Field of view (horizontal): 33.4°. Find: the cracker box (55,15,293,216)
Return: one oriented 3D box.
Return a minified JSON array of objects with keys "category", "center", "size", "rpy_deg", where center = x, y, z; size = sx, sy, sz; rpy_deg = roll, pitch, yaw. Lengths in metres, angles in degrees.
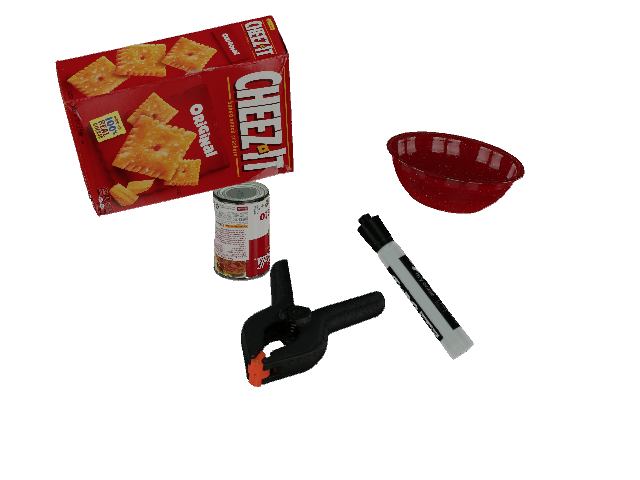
[{"category":"cracker box","center":[-0.137,-0.119,1.055],"size":[0.213,0.072,0.164],"rpy_deg":[-13,-38,-10]}]

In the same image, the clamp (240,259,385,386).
[{"category":"clamp","center":[-0.029,0.073,1.001],"size":[0.120,0.039,0.171],"rpy_deg":[19,33,29]}]

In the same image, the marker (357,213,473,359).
[{"category":"marker","center":[0.065,0.030,0.756],"size":[0.020,0.121,0.020],"rpy_deg":[-33,-15,-10]}]

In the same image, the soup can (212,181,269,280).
[{"category":"soup can","center":[-0.094,-0.013,1.264],"size":[0.068,0.102,0.068],"rpy_deg":[1,25,-1]}]

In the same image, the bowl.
[{"category":"bowl","center":[0.152,-0.075,1.242],"size":[0.162,0.055,0.162],"rpy_deg":[8,24,-4]}]
